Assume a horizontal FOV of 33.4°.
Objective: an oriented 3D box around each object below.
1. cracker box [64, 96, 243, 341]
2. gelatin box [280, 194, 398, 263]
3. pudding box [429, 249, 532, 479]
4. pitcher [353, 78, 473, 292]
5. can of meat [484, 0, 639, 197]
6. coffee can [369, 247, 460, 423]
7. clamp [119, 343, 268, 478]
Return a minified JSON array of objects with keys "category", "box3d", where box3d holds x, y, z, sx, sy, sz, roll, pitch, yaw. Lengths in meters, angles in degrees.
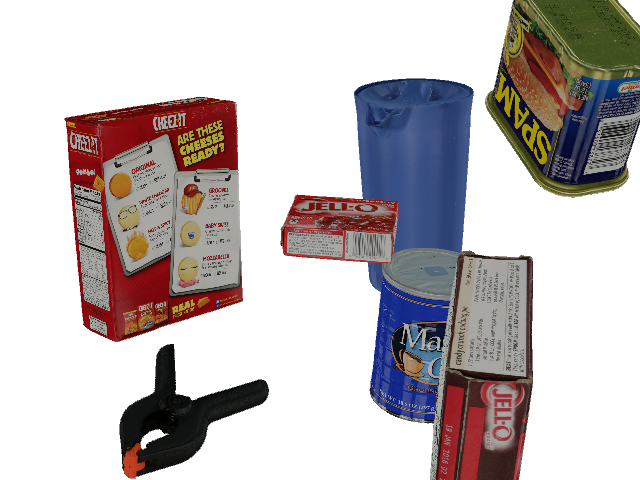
[{"category":"cracker box","box3d":[-0.161,-0.026,1.059,0.163,0.214,0.072,-16,22,-42]},{"category":"gelatin box","box3d":[0.017,-0.011,0.865,0.089,0.030,0.073,4,22,6]},{"category":"pudding box","box3d":[0.071,0.068,0.470,0.039,0.090,0.113,7,26,6]},{"category":"pitcher","box3d":[0.114,-0.064,1.238,0.149,0.243,0.145,-5,22,-8]},{"category":"can of meat","box3d":[0.139,-0.089,0.596,0.057,0.084,0.102,-10,46,-15]},{"category":"coffee can","box3d":[0.105,0.091,1.041,0.103,0.140,0.103,4,24,-2]},{"category":"clamp","box3d":[-0.141,0.156,1.003,0.120,0.039,0.171,19,30,27]}]
